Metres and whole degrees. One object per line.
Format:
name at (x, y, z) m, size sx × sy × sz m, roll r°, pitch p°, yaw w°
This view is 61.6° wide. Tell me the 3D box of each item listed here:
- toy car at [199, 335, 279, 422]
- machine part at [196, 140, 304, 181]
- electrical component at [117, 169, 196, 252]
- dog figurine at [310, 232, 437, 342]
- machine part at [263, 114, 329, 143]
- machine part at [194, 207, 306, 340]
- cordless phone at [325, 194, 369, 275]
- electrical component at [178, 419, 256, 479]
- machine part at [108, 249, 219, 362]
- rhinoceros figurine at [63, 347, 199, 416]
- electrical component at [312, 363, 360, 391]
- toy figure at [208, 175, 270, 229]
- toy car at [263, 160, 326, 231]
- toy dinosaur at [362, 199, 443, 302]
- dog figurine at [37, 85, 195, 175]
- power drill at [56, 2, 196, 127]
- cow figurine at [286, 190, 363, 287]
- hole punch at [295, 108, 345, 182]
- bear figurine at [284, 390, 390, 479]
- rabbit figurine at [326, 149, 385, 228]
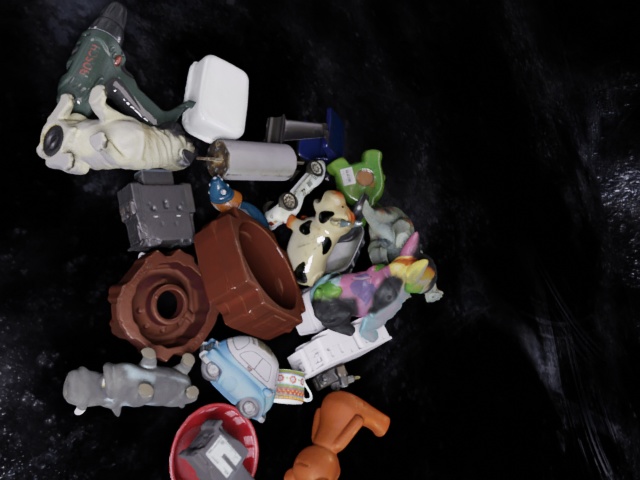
toy car at (-0.124, 0.215, 0.901) m, size 0.103 × 0.161 × 0.109 m, roll -42°, pitch 13°, yaw -3°
machine part at (-0.132, -0.154, 1.052) m, size 0.243 × 0.079 × 0.079 m, roll -6°, pitch 4°, yaw -43°
electrical component at (-0.271, -0.051, 0.900) m, size 0.058 × 0.134 × 0.115 m, roll -18°, pitch -7°, yaw 43°
dog figurine at (0.106, 0.076, 0.985) m, size 0.191 × 0.219 × 0.108 m, roll 21°, pitch 36°, yaw -23°
machine part at (-0.048, -0.229, 1.131) m, size 0.139 × 0.084 × 0.039 m, roll 5°, pitch -31°, yaw 8°
machine part at (-0.119, 0.061, 0.923) m, size 0.087 × 0.201 × 0.200 m, roll -29°, pitch -31°, yaw 15°
cordless phone at (0.053, 0.001, 1.097) m, size 0.089 × 0.146 × 0.184 m, roll 28°, pitch -39°, yaw 1°
electrical component at (-0.147, 0.338, 0.817) m, size 0.048 × 0.119 × 0.075 m, roll -19°, pitch 26°, yaw 45°
machine part at (-0.247, 0.104, 0.862) m, size 0.179 × 0.179 × 0.056 m, roll 0°, pitch -5°, yaw -42°
rhinoceros figurine at (-0.270, 0.209, 0.784) m, size 0.190 × 0.073 × 0.112 m, roll 14°, pitch -38°, yaw -43°
electrical component at (0.030, 0.274, 1.055) m, size 0.078 × 0.045 × 0.102 m, roll -21°, pitch -17°, yaw -25°
toy figure at (-0.156, -0.057, 0.998) m, size 0.064 × 0.058 × 0.154 m, roll 20°, pitch -19°, yaw 51°
toy car at (-0.051, -0.097, 1.111) m, size 0.073 × 0.056 × 0.202 m, roll -23°, pitch 24°, yaw 47°
toy dinosaur at (0.157, 0.009, 1.131) m, size 0.131 × 0.404 × 0.192 m, roll -20°, pitch 40°, yaw 5°
dog figurine at (-0.314, -0.141, 0.845) m, size 0.173 × 0.121 × 0.190 m, roll -2°, pitch -11°, yaw 27°
power drill at (-0.317, -0.268, 0.912) m, size 0.086 × 0.232 × 0.207 m, roll -14°, pitch -44°, yaw 43°
cow figurine at (-0.002, -0.003, 1.031) m, size 0.127 × 0.194 × 0.085 m, roll 26°, pitch 12°, yaw 26°
hole punch at (0.019, -0.220, 1.210) m, size 0.092 × 0.142 × 0.115 m, roll -20°, pitch -34°, yaw 40°
bear figurine at (0.030, 0.388, 1.001) m, size 0.120 × 0.196 × 0.131 m, roll -13°, pitch -47°, yaw 44°
rabbit figurine at (0.094, -0.109, 1.193) m, size 0.121 × 0.159 × 0.170 m, roll -24°, pitch -4°, yaw -5°
